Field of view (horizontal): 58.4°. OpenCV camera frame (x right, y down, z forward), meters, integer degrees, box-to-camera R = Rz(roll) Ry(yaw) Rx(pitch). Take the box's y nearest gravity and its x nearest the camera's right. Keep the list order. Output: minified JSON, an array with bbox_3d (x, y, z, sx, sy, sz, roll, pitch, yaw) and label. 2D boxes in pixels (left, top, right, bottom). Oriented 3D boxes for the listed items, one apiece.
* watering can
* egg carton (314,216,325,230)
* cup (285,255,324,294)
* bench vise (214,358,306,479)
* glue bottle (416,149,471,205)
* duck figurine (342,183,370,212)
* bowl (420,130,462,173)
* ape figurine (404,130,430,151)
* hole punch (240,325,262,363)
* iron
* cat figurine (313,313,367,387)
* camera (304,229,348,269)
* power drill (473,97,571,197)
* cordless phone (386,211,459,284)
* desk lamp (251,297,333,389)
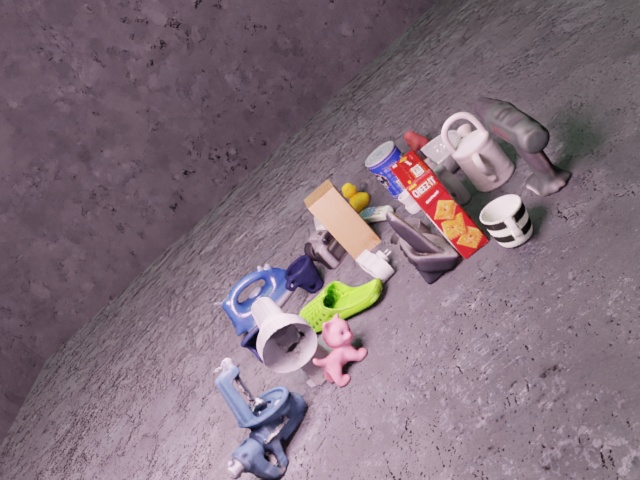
[{"bbox_3d":[0.355,-0.215,1.337,0.101,0.194,0.172,-43,21,3],"label":"watering can"},{"bbox_3d":[0.036,-0.058,1.797,0.107,0.069,0.150,-40,21,10],"label":"egg carton"},{"bbox_3d":[-0.041,0.112,1.576,0.091,0.095,0.118,-20,31,47],"label":"cup"},{"bbox_3d":[-0.130,0.344,1.113,0.121,0.220,0.207,-32,24,27],"label":"bench vise"},{"bbox_3d":[0.285,-0.151,1.372,0.078,0.173,0.037,-8,40,57],"label":"glue bottle"},{"bbox_3d":[0.105,-0.140,1.806,0.077,0.086,0.104,-39,21,12],"label":"duck figurine"},{"bbox_3d":[0.331,-0.217,1.555,0.167,0.075,0.167,-37,22,18],"label":"bowl"},{"bbox_3d":[0.293,-0.298,1.756,0.076,0.092,0.078,-21,31,46],"label":"ape figurine"},{"bbox_3d":[-0.157,0.253,1.520,0.108,0.091,0.101,-44,21,-1],"label":"hole punch"},{"bbox_3d":[-0.184,0.153,1.692,0.258,0.142,0.118,-46,21,-6],"label":"iron"},{"bbox_3d":[0.032,0.221,1.198,0.067,0.118,0.128,-8,40,57],"label":"cat figurine"},{"bbox_3d":[0.015,0.006,1.668,0.136,0.101,0.143,-10,39,56],"label":"camera"},{"bbox_3d":[0.413,-0.195,1.172,0.075,0.209,0.229,-41,21,8],"label":"power drill"},{"bbox_3d":[0.202,-0.009,1.233,0.094,0.185,0.147,-42,21,5],"label":"cordless phone"},{"bbox_3d":[-0.058,0.220,1.228,0.118,0.214,0.203,-44,21,-2],"label":"desk lamp"}]
